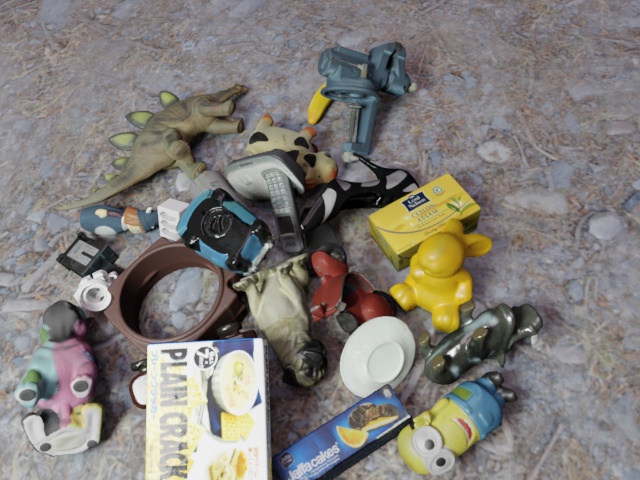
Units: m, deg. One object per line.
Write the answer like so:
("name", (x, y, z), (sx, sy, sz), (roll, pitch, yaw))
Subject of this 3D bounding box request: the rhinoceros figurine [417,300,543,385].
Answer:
("rhinoceros figurine", (0.239, 0.153, 0.799), (0.190, 0.112, 0.073), (-31, 31, 4))

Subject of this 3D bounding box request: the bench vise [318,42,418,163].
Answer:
("bench vise", (0.089, -0.267, 1.054), (0.129, 0.223, 0.240), (11, 95, 49))

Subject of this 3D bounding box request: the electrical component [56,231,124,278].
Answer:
("electrical component", (-0.417, 0.042, 0.996), (0.119, 0.047, 0.075), (26, 67, 24))

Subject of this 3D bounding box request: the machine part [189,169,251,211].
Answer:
("machine part", (-0.173, -0.050, 0.996), (0.079, 0.079, 0.243), (-33, 61, -11))

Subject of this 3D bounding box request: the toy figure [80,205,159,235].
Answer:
("toy figure", (-0.377, -0.037, 1.029), (0.155, 0.064, 0.057), (3, 95, 5))

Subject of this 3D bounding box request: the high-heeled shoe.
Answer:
("high-heeled shoe", (0.078, -0.055, 0.942), (0.145, 0.086, 0.249), (39, 57, 4))

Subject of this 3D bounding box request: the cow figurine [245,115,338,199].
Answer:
("cow figurine", (-0.054, -0.159, 1.042), (0.195, 0.085, 0.127), (22, 60, 18))

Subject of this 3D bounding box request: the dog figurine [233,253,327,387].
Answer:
("dog figurine", (-0.045, 0.131, 0.875), (0.121, 0.172, 0.190), (-21, 94, 21))

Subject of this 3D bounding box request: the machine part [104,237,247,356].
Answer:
("machine part", (-0.242, 0.102, 0.912), (0.202, 0.087, 0.201), (35, 69, 23))

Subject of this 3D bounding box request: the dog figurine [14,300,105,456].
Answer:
("dog figurine", (-0.408, 0.208, 0.867), (0.108, 0.191, 0.219), (-8, 27, -17))

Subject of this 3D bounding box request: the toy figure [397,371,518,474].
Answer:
("toy figure", (0.192, 0.259, 0.758), (0.180, 0.089, 0.082), (-33, 64, -21))

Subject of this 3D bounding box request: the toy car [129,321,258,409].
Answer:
("toy car", (-0.183, 0.192, 0.801), (0.202, 0.053, 0.089), (-23, 75, -7))

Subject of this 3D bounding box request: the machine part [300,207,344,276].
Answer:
("machine part", (-0.002, -0.003, 0.968), (0.084, 0.039, 0.139), (-16, 60, 5))

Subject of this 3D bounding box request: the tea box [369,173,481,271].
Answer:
("tea box", (0.181, -0.031, 0.939), (0.170, 0.068, 0.098), (-30, 59, -9))

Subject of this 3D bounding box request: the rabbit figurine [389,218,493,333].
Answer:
("rabbit figurine", (0.196, 0.044, 0.832), (0.122, 0.173, 0.162), (37, 75, 30))

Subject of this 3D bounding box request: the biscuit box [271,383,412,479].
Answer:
("biscuit box", (0.033, 0.290, 0.771), (0.203, 0.062, 0.059), (-30, 58, -10))

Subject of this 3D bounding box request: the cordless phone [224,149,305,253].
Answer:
("cordless phone", (-0.087, -0.064, 0.966), (0.147, 0.089, 0.184), (-7, 96, 38))

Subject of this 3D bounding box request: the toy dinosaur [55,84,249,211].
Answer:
("toy dinosaur", (-0.317, -0.197, 1.097), (0.199, 0.104, 0.471), (24, 56, 29))

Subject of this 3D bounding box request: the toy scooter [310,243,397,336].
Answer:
("toy scooter", (0.042, 0.101, 0.820), (0.075, 0.183, 0.135), (-34, 14, 34))

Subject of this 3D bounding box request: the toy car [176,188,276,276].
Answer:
("toy car", (-0.141, -0.006, 0.871), (0.162, 0.103, 0.109), (29, 83, 18))
